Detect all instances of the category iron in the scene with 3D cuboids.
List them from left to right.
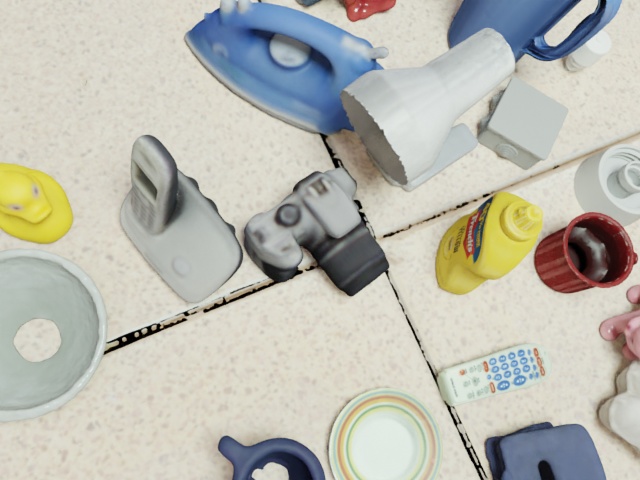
[{"bbox_3d":[-0.042,-0.229,0.680,0.258,0.141,0.119,21,73,-4],"label":"iron"}]

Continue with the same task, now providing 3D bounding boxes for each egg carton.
[{"bbox_3d":[0.415,0.220,0.684,0.150,0.069,0.107,38,72,1],"label":"egg carton"}]

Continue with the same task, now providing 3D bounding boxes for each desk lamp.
[{"bbox_3d":[0.116,-0.140,0.648,0.203,0.213,0.118,-34,83,-17],"label":"desk lamp"}]

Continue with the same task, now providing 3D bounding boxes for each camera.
[{"bbox_3d":[0.006,0.002,0.649,0.143,0.100,0.137,-36,84,-17],"label":"camera"}]

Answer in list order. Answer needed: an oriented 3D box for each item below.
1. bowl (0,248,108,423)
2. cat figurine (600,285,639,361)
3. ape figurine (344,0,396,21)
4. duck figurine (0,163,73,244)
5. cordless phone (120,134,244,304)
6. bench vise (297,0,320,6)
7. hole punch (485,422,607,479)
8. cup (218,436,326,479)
[{"bbox_3d":[-0.297,0.097,0.582,0.167,0.074,0.167,3,75,-10],"label":"bowl"},{"bbox_3d":[0.409,0.103,0.689,0.067,0.117,0.128,44,72,3],"label":"cat figurine"},{"bbox_3d":[0.072,-0.343,0.758,0.078,0.092,0.076,17,73,-5],"label":"ape figurine"},{"bbox_3d":[-0.320,-0.048,0.610,0.104,0.086,0.077,41,72,2],"label":"duck figurine"},{"bbox_3d":[-0.143,-0.020,0.583,0.094,0.185,0.147,-42,86,-17],"label":"cordless phone"},{"bbox_3d":[-0.014,-0.416,0.694,0.207,0.219,0.121,35,72,0],"label":"bench vise"},{"bbox_3d":[0.249,0.263,0.631,0.101,0.091,0.108,-11,77,-13],"label":"hole punch"},{"bbox_3d":[-0.056,0.237,0.579,0.118,0.095,0.092,38,72,1],"label":"cup"}]
